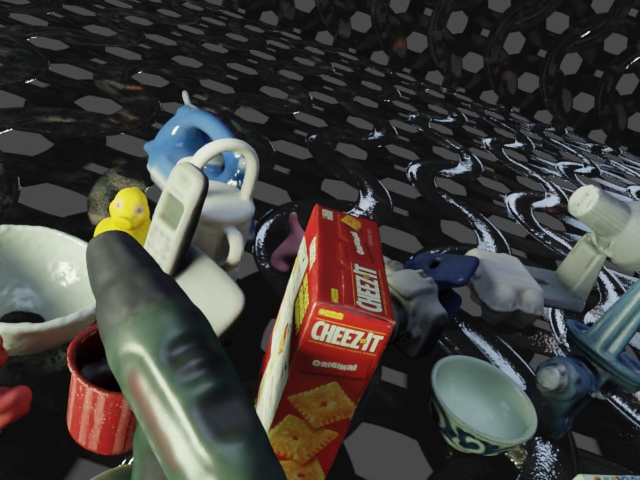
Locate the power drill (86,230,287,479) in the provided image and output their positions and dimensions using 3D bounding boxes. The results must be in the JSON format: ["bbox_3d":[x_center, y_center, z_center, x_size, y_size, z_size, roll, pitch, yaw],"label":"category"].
[{"bbox_3d":[-0.115,0.133,0.395,0.076,0.208,0.228,-11,40,-44],"label":"power drill"}]

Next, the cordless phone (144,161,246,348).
[{"bbox_3d":[-0.136,0.024,0.601,0.147,0.185,0.094,35,32,27],"label":"cordless phone"}]

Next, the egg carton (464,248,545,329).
[{"bbox_3d":[0.284,0.073,0.911,0.107,0.069,0.150,11,29,-17],"label":"egg carton"}]

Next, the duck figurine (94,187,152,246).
[{"bbox_3d":[-0.242,-0.028,0.730,0.077,0.086,0.104,14,28,-10],"label":"duck figurine"}]

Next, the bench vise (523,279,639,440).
[{"bbox_3d":[0.346,0.134,0.681,0.121,0.220,0.208,33,31,24],"label":"bench vise"}]

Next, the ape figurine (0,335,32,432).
[{"bbox_3d":[-0.274,0.109,0.459,0.077,0.092,0.076,36,32,28],"label":"ape figurine"}]

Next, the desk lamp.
[{"bbox_3d":[0.463,0.015,0.977,0.204,0.213,0.117,11,29,-17],"label":"desk lamp"}]

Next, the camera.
[{"bbox_3d":[0.074,0.080,0.728,0.137,0.101,0.142,-9,39,-42],"label":"camera"}]

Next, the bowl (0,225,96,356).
[{"bbox_3d":[-0.290,0.058,0.558,0.167,0.075,0.167,16,28,-8],"label":"bowl"}]

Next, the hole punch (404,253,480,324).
[{"bbox_3d":[0.171,0.055,0.846,0.101,0.091,0.109,28,29,16],"label":"hole punch"}]

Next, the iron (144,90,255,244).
[{"bbox_3d":[-0.164,-0.120,0.886,0.119,0.141,0.257,-12,42,-45],"label":"iron"}]

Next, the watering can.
[{"bbox_3d":[-0.136,-0.039,0.704,0.172,0.194,0.101,33,31,23],"label":"watering can"}]

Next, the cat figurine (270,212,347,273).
[{"bbox_3d":[0.007,0.003,0.804,0.127,0.118,0.067,23,28,5],"label":"cat figurine"}]
